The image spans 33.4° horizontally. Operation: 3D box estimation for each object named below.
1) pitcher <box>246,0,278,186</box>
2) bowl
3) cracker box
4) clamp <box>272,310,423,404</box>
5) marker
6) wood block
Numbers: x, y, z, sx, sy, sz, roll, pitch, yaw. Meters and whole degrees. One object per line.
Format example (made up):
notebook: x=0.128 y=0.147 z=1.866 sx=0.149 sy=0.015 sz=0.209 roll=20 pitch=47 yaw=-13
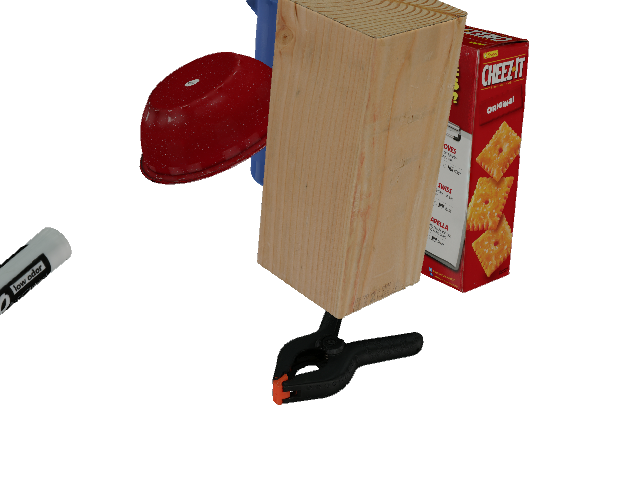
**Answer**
pitcher: x=-0.012 y=-0.181 z=1.299 sx=0.144 sy=0.243 sz=0.149 roll=-6 pitch=28 yaw=-25
bowl: x=-0.101 y=-0.120 z=0.948 sx=0.162 sy=0.055 sz=0.162 roll=-20 pitch=33 yaw=13
cracker box: x=0.096 y=-0.084 z=0.942 sx=0.071 sy=0.214 sz=0.164 roll=-17 pitch=29 yaw=-36
clamp: x=0.008 y=0.110 z=1.105 sx=0.171 sy=0.039 sz=0.120 roll=-22 pitch=36 yaw=-32
marker: x=-0.161 y=0.034 z=0.489 sx=0.020 sy=0.020 sz=0.121 roll=0 pitch=34 yaw=39
wood block: x=0.024 y=-0.064 z=0.732 sx=0.090 sy=0.206 sz=0.091 roll=-22 pitch=42 yaw=-38
